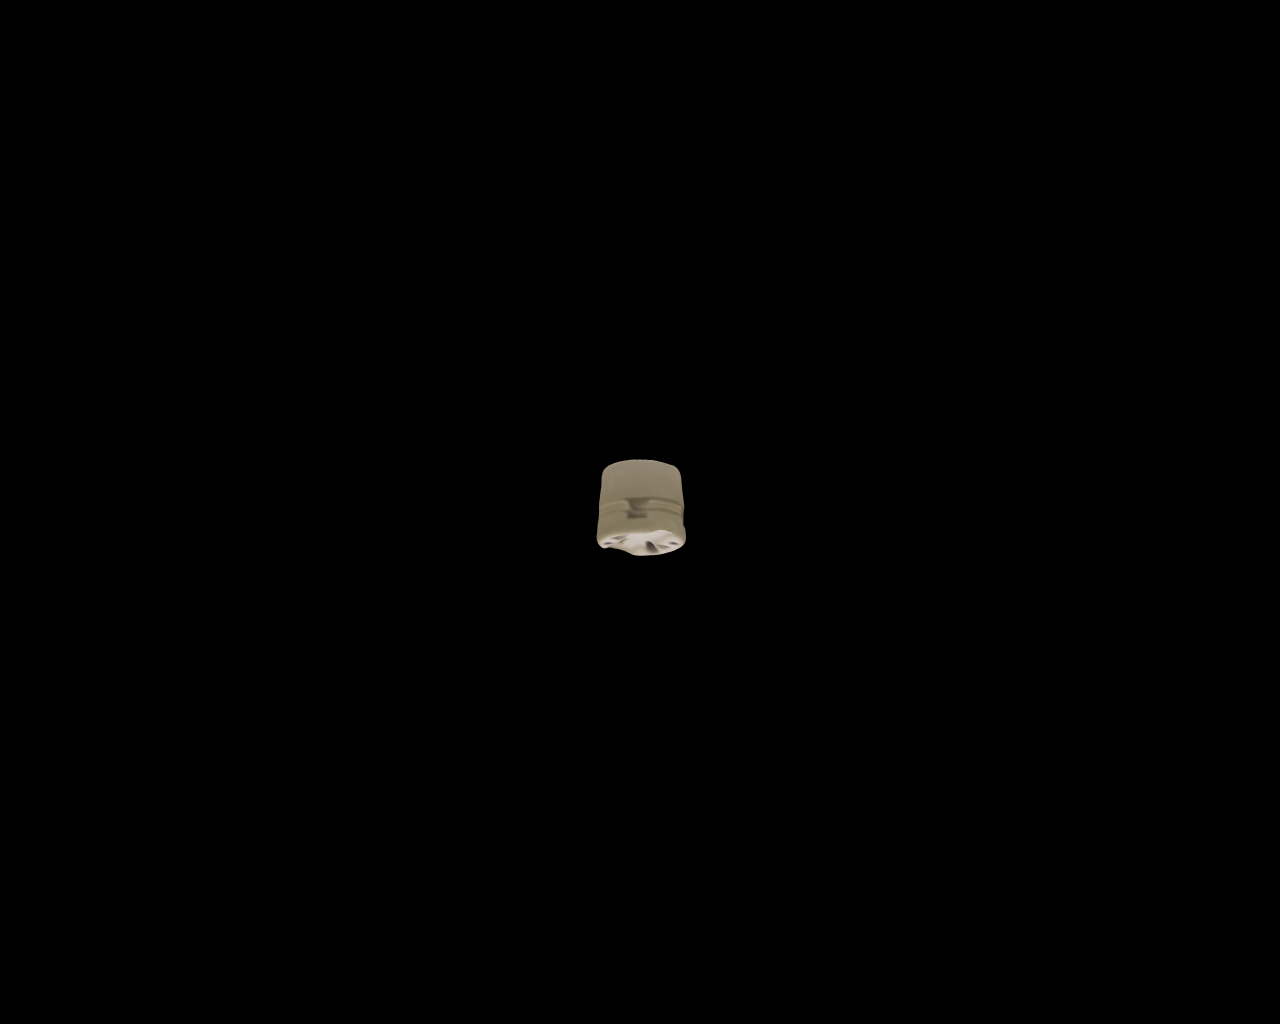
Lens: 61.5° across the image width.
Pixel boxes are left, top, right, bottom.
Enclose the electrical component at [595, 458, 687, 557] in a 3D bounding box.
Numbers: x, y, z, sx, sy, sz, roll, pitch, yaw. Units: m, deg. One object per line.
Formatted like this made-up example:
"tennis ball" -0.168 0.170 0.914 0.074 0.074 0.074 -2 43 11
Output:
"electrical component" 0.001 -0.003 0.650 0.055 0.047 0.055 0 -18 0
